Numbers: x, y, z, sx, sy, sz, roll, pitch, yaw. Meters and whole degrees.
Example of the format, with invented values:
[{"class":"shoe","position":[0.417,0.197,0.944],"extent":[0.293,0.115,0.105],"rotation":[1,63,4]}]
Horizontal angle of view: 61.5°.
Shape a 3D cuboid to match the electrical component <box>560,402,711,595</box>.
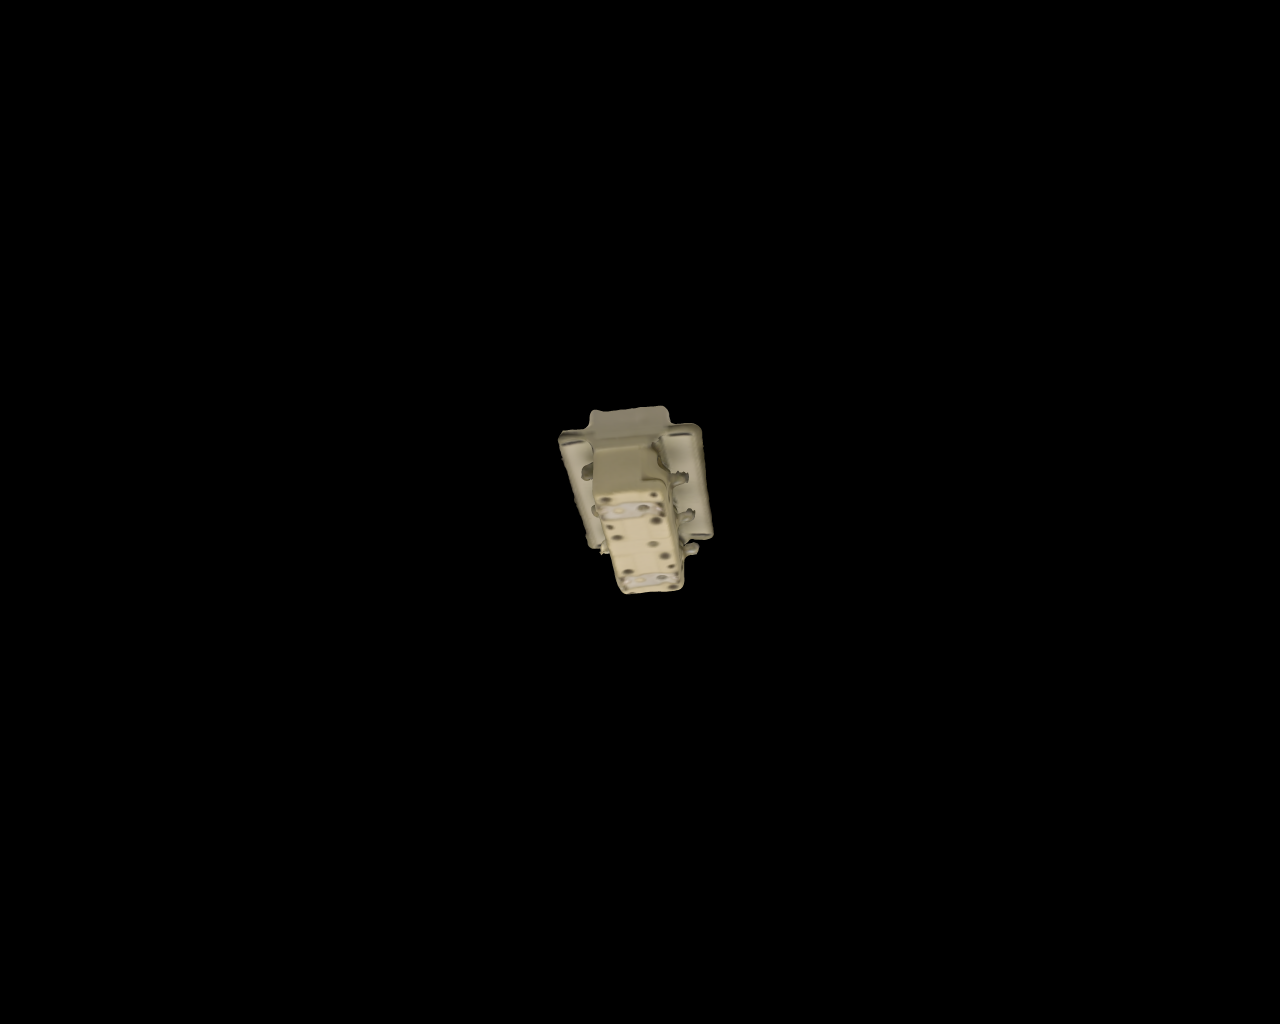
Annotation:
[{"class":"electrical component","position":[0.001,-0.003,0.650],"extent":[0.079,0.063,0.121],"rotation":[-3,-33,5]}]
